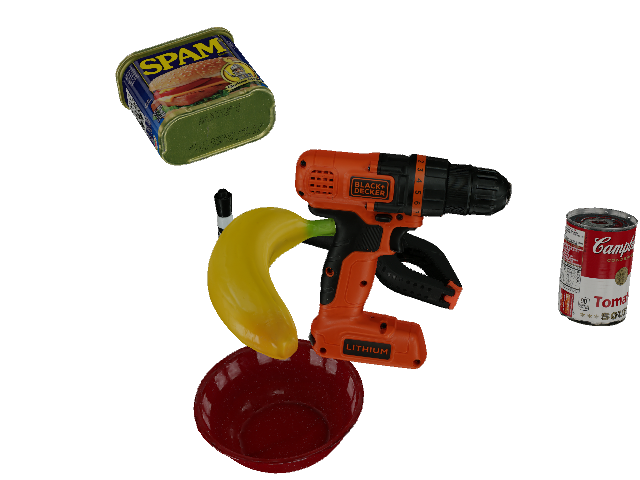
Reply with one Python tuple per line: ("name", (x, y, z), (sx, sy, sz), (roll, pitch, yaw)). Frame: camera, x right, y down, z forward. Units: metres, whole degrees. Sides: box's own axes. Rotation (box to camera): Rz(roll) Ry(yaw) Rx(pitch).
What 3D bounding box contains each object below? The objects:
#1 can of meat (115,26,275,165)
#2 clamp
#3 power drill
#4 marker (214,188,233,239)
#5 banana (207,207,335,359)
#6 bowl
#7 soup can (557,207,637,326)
("can of meat", (-0.096, -0.111, 0.831), (0.102, 0.057, 0.084), (-22, 52, -19))
("clamp", (0.071, 0.012, 1.243), (0.164, 0.036, 0.210), (-21, 51, -38))
("power drill", (0.065, 0.015, 0.933), (0.184, 0.188, 0.057), (7, 17, 7))
("marker", (-0.100, -0.001, 1.138), (0.020, 0.121, 0.020), (-2, 32, 1))
("banana", (-0.035, 0.016, 0.653), (0.070, 0.037, 0.197), (-2, 22, 9))
("bowl", (-0.037, 0.167, 1.016), (0.162, 0.055, 0.162), (-5, 37, 3))
("soup can", (0.273, 0.026, 1.056), (0.068, 0.102, 0.068), (1, 18, -1))
